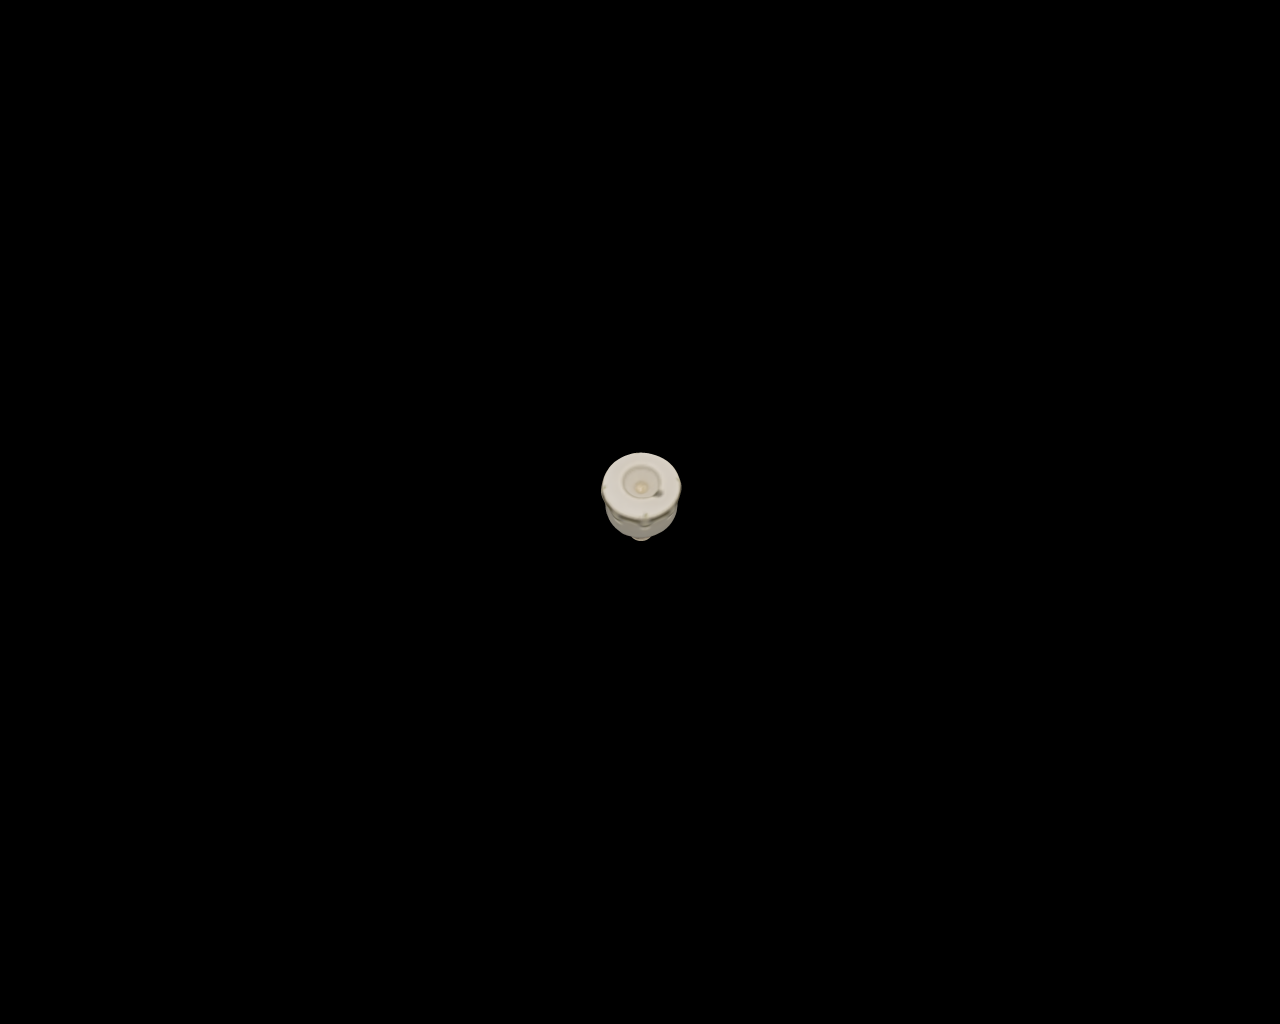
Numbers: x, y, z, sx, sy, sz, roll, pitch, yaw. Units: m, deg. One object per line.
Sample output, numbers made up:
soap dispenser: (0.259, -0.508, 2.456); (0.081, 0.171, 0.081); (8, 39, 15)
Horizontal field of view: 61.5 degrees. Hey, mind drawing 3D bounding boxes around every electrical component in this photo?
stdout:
electrical component: (0.001, -0.003, 0.650); (0.048, 0.048, 0.062); (0, -31, 0)
